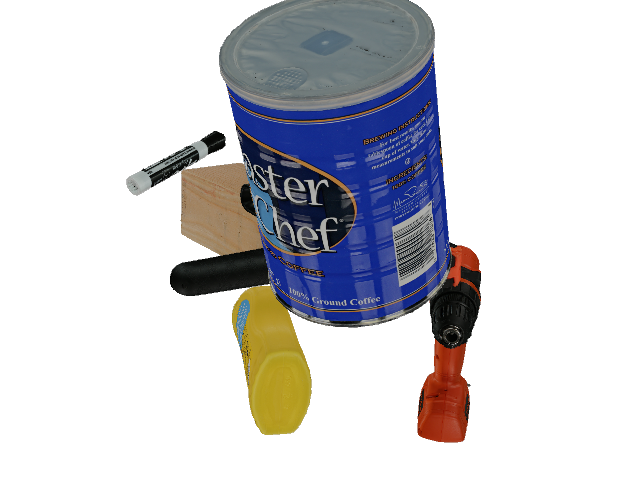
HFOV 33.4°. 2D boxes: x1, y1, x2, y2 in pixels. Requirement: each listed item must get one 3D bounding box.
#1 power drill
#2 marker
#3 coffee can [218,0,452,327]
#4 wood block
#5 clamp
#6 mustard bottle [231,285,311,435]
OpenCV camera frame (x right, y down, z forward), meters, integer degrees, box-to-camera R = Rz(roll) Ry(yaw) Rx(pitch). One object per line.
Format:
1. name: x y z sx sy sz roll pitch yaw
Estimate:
1. power drill: 0.139 0.119 1.142 0.057 0.188 0.184 8 25 8
2. marker: -0.135 -0.076 1.017 0.020 0.020 0.120 0 26 44
3. coffee can: 0.012 -0.041 0.544 0.103 0.140 0.103 -6 39 5
4. wood block: -0.081 -0.027 1.295 0.090 0.090 0.206 -9 20 -34
5. clamp: 0.005 0.002 0.830 0.210 0.036 0.164 4 29 9
6. mustard bottle: -0.054 0.100 1.060 0.058 0.096 0.192 -3 28 -11
